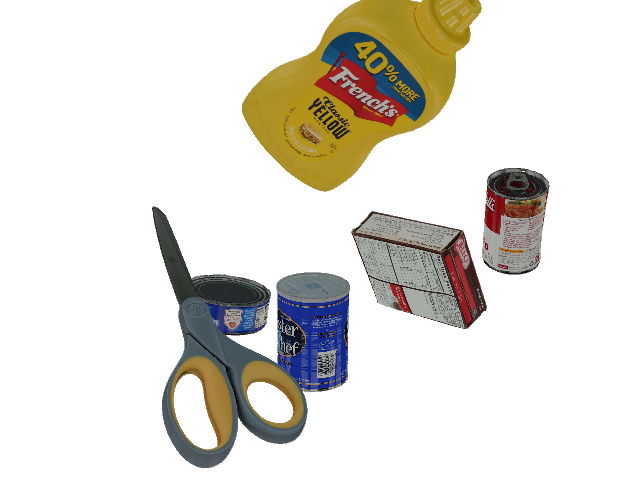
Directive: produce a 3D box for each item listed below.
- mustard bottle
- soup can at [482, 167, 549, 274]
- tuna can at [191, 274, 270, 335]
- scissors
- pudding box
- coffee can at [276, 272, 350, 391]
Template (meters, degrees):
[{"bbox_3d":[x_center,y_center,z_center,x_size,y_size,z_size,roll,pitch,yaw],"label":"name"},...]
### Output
[{"bbox_3d":[0.036,-0.113,0.743,0.192,0.096,0.058,-33,17,40],"label":"mustard bottle"},{"bbox_3d":[0.218,-0.021,1.200,0.068,0.102,0.068,-1,33,1],"label":"soup can"},{"bbox_3d":[-0.093,0.063,1.056,0.086,0.034,0.086,8,16,-2],"label":"tuna can"},{"bbox_3d":[-0.060,0.055,0.674,0.096,0.202,0.016,8,-46,-16],"label":"scissors"},{"bbox_3d":[0.090,0.026,0.976,0.114,0.090,0.039,12,44,43],"label":"pudding box"},{"bbox_3d":[-0.011,0.127,1.503,0.103,0.140,0.103,0,19,0],"label":"coffee can"}]
